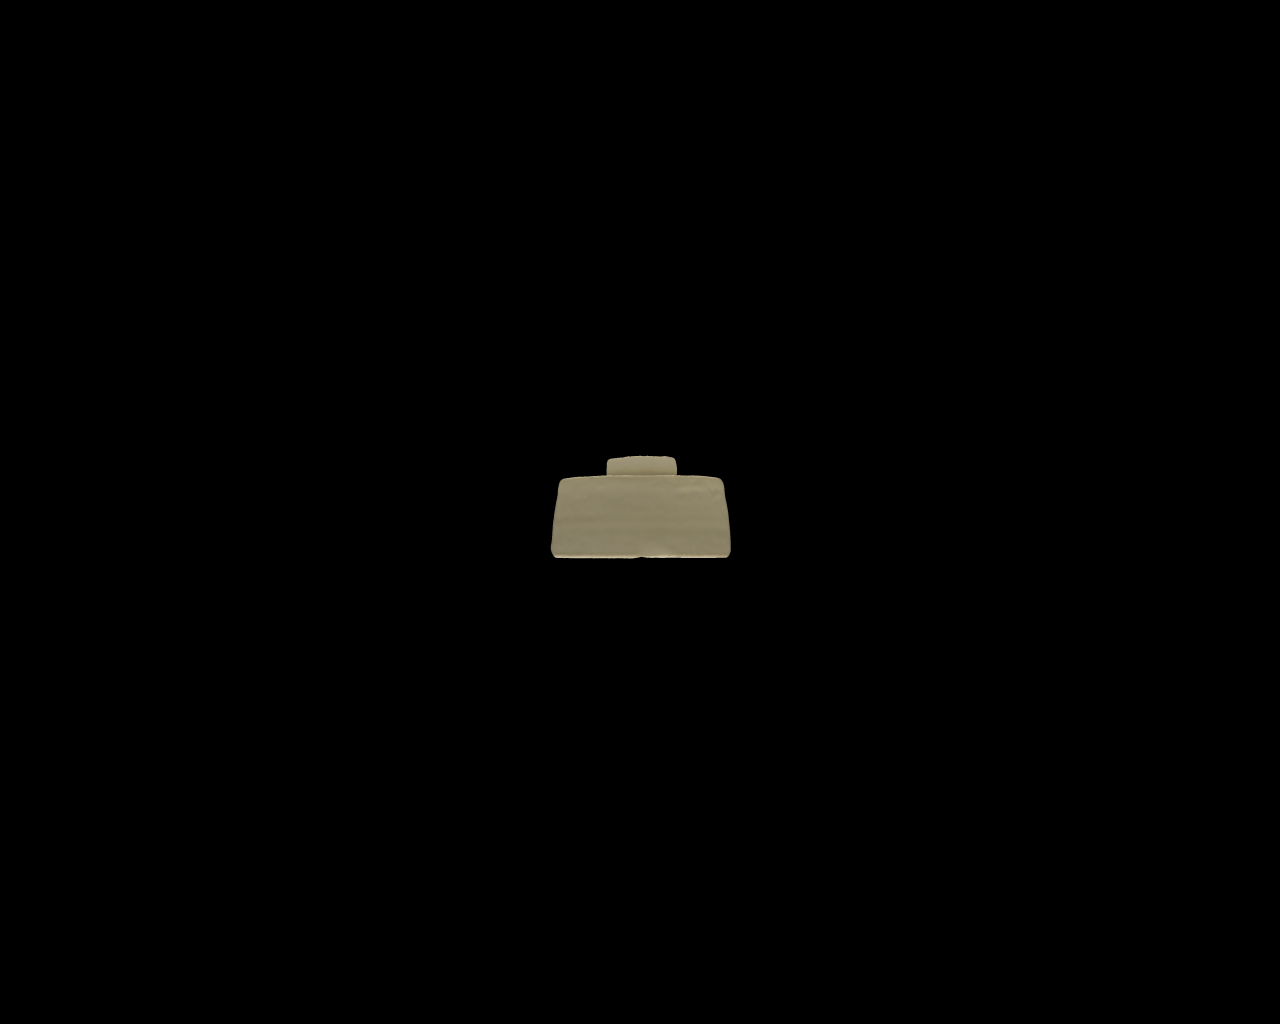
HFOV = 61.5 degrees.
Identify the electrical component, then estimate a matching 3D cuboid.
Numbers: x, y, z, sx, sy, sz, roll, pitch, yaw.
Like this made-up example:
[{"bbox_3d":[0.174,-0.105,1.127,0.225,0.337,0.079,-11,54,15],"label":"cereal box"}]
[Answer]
[{"bbox_3d":[0.001,-0.003,0.650,0.108,0.060,0.108,0,-2,0],"label":"electrical component"}]
